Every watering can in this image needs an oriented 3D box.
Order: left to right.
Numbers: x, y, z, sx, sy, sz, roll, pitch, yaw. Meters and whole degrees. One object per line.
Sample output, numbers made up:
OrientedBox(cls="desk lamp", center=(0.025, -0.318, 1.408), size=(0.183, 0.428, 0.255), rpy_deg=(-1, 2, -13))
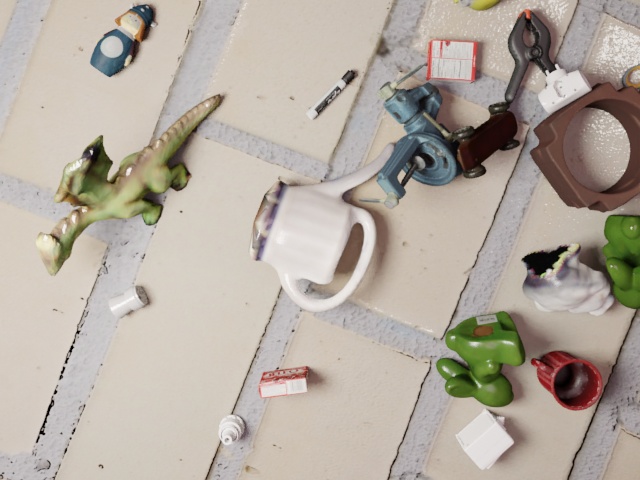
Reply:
OrientedBox(cls="watering can", center=(0.003, -0.048, 0.946), size=(0.224, 0.103, 0.351), rpy_deg=(19, 79, -2))

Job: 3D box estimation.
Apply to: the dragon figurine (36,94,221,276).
OrientedBox(cls="dragon figurine", center=(-0.331, -0.114, 0.871), size=(0.122, 0.243, 0.409), rpy_deg=(37, 93, 3))

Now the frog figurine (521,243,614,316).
OrientedBox(cls="frog figurine", center=(0.457, 0.096, 0.942), size=(0.135, 0.125, 0.158), rpy_deg=(-35, 103, 34))
